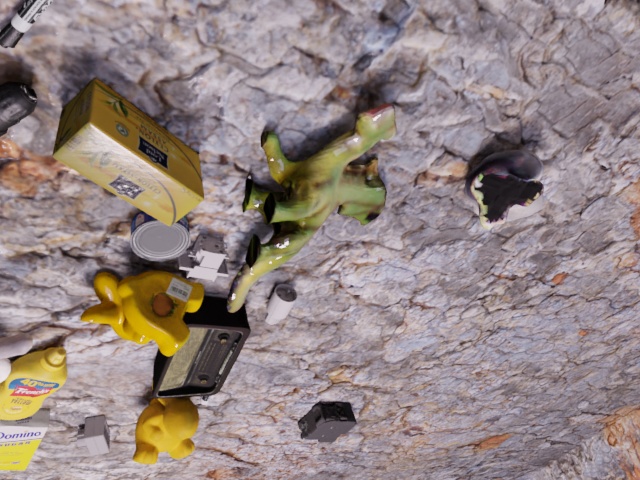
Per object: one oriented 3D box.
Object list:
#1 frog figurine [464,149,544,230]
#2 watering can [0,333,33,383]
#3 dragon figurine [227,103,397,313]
[{"bbox_3d":[0.319,-0.091,0.867,0.161,0.124,0.135,-23,145,-56],"label":"frog figurine"},{"bbox_3d":[-0.572,0.182,0.755,0.223,0.106,0.343,14,147,-40],"label":"watering can"},{"bbox_3d":[0.002,-0.040,0.785,0.243,0.125,0.401,-3,136,-29],"label":"dragon figurine"}]
